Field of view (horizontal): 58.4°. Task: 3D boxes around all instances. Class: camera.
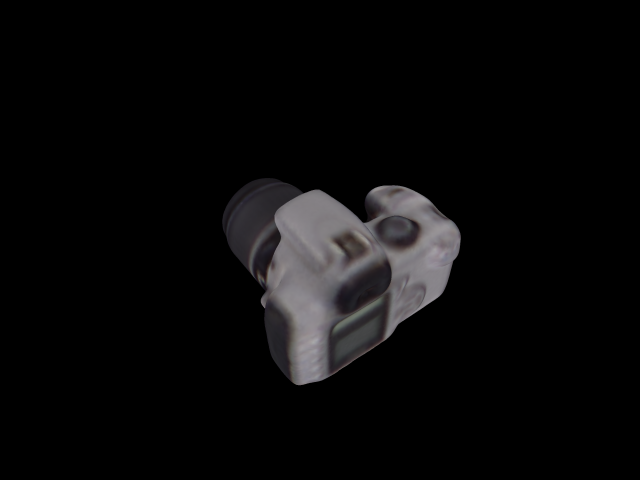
[{"bbox_3d":[0.004,0.001,0.400,0.143,0.101,0.136,-29,54,-24],"label":"camera"}]
